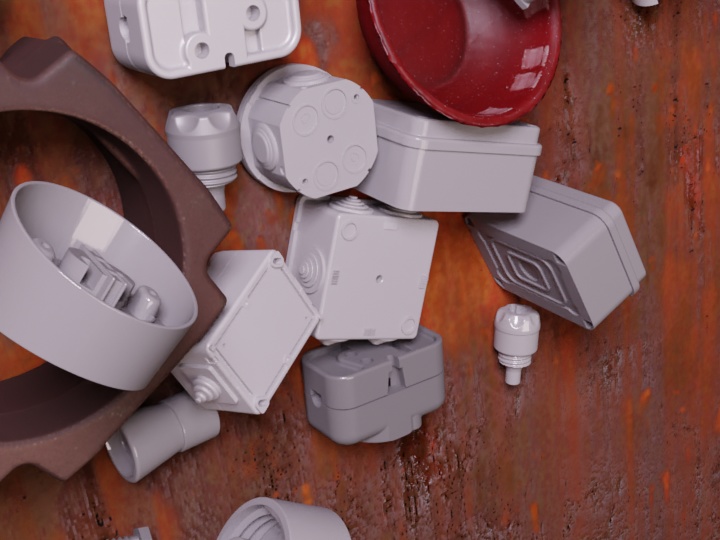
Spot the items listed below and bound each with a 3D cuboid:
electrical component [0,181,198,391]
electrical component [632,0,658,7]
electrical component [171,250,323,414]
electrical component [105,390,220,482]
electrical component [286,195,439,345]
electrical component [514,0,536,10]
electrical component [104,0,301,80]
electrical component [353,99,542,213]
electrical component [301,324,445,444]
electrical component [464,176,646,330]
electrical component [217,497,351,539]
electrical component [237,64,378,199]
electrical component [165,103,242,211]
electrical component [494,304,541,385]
[{"bbox_3d":[-0.124,0.009,0.491,0.099,0.099,0.064,29,94,-38],"label":"electrical component"},{"bbox_3d":[0.212,-0.225,0.799,0.040,0.040,0.046,-48,133,-13],"label":"electrical component"},{"bbox_3d":[-0.079,0.041,0.647,0.061,0.061,0.096,58,49,-34],"label":"electrical component"},{"bbox_3d":[-0.120,0.098,0.665,0.065,0.044,0.044,-22,117,-34],"label":"electrical component"},{"bbox_3d":[0.000,0.000,0.714,0.100,0.048,0.099,2,104,-36],"label":"electrical component"},{"bbox_3d":[0.077,-0.262,0.633,0.186,0.060,0.105,39,62,-26],"label":"electrical component"},{"bbox_3d":[-0.089,-0.141,0.595,0.095,0.059,0.053,-18,115,-30],"label":"electrical component"},{"bbox_3d":[0.055,-0.076,0.710,0.113,0.078,0.057,-1,109,-36],"label":"electrical component"},{"bbox_3d":[0.010,0.080,0.744,0.095,0.054,0.059,-18,115,-30],"label":"electrical component"},{"bbox_3d":[0.139,-0.017,0.768,0.057,0.113,0.078,-41,125,-15],"label":"electrical component"},{"bbox_3d":[-0.061,0.201,0.703,0.060,0.108,0.108,25,90,-32],"label":"electrical component"},{"bbox_3d":[-0.032,-0.084,0.661,0.080,0.051,0.080,-12,112,-32],"label":"electrical component"},{"bbox_3d":[-0.090,-0.065,0.630,0.043,0.043,0.062,-16,115,-31],"label":"electrical component"},{"bbox_3d":[0.120,0.059,0.829,0.035,0.035,0.061,-12,114,-32],"label":"electrical component"}]
